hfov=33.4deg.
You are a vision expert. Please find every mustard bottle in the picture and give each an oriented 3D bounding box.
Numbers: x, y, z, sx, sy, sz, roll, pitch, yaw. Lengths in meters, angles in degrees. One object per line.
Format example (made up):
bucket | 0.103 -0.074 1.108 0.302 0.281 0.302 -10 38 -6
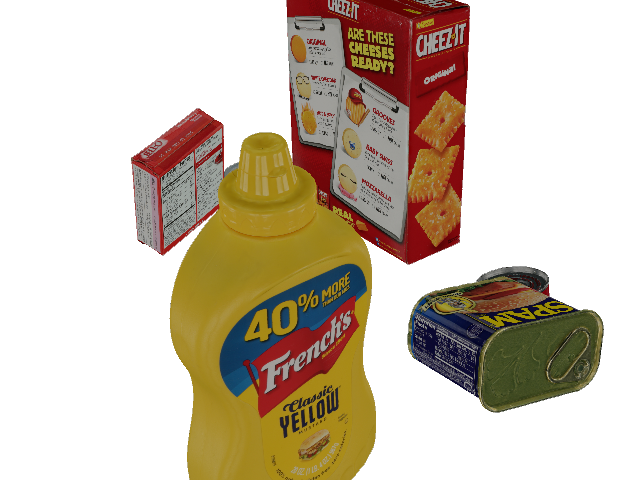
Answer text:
mustard bottle | -0.020 0.039 0.480 0.096 0.192 0.058 -23 39 -28

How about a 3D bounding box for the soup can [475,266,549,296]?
soup can | 0.185 0.084 1.011 0.068 0.102 0.068 -8 21 3

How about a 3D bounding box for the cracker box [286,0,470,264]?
cracker box | 0.047 -0.110 0.910 0.072 0.214 0.164 -21 35 -32

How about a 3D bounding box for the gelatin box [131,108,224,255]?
gelatin box | -0.106 -0.044 0.798 0.030 0.089 0.073 30 52 22

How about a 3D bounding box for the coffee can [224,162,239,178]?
coffee can | -0.077 -0.021 1.386 0.103 0.140 0.103 4 27 -2

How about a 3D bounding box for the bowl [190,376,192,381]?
bowl | -0.066 0.092 0.949 0.162 0.162 0.055 0 -22 42

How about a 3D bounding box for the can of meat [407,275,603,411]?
can of meat | 0.121 0.065 0.710 0.101 0.057 0.084 -9 20 -30
